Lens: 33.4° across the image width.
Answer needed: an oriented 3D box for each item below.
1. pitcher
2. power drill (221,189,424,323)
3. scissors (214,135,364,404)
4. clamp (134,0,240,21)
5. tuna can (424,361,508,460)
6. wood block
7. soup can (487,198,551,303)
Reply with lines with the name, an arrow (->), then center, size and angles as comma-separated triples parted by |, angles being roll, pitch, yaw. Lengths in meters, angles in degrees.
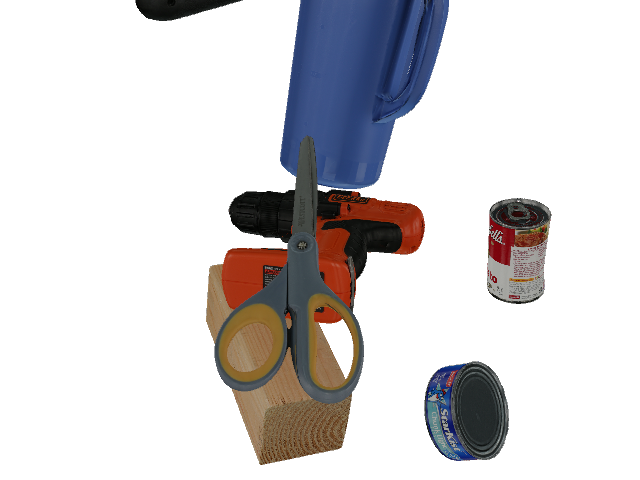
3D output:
pitcher -> 0.038, -0.177, 1.085 | 0.145, 0.243, 0.149 | 11, 18, -1
power drill -> -0.017, 0.003, 0.915 | 0.185, 0.057, 0.187 | 4, 23, 17
scissors -> -0.028, 0.016, 0.661 | 0.096, 0.202, 0.016 | -13, -38, -5
clamp -> -0.013, -0.140, 0.525 | 0.171, 0.039, 0.120 | -1, 41, 3
tuna can -> 0.129, 0.151, 0.943 | 0.034, 0.086, 0.085 | -14, -9, 40
wood block -> -0.048, 0.119, 1.112 | 0.090, 0.090, 0.206 | -8, 42, -18
soup can -> 0.225, 0.012, 1.214 | 0.068, 0.102, 0.068 | -2, 30, 1
